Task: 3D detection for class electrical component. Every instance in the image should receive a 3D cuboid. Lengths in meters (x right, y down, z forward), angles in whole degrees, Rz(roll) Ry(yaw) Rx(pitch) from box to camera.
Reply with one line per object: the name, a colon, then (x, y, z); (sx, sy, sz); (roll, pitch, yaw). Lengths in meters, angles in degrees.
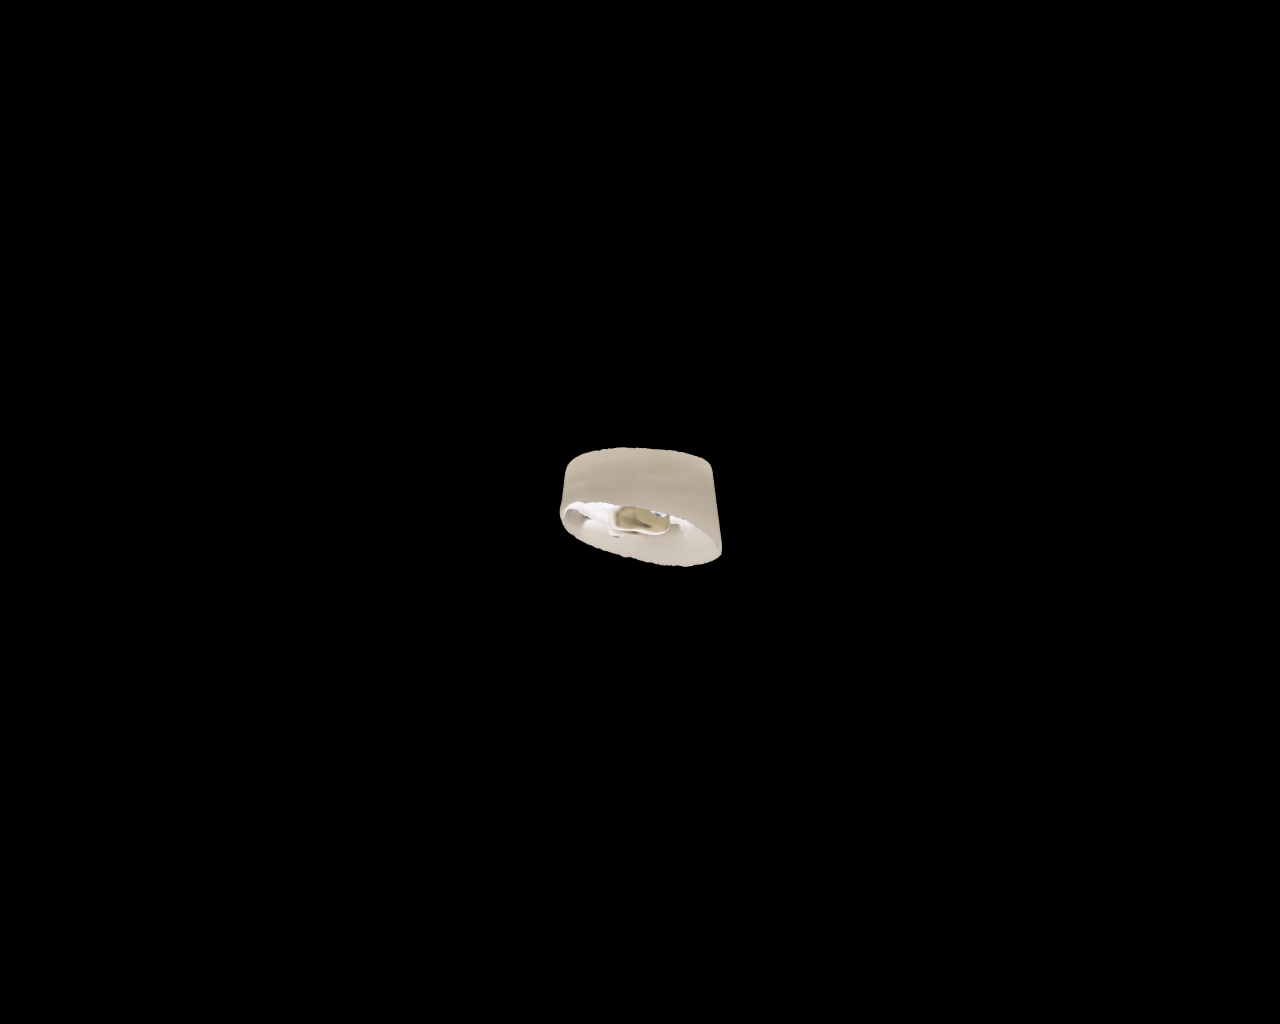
electrical component: (0.001, -0.003, 0.650); (0.099, 0.064, 0.099); (0, -15, 0)
